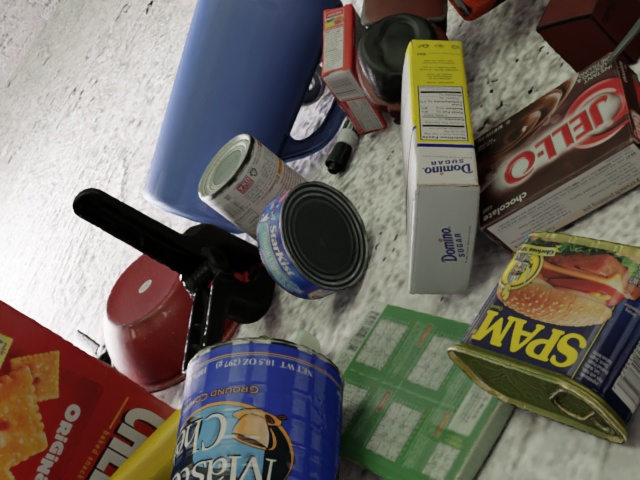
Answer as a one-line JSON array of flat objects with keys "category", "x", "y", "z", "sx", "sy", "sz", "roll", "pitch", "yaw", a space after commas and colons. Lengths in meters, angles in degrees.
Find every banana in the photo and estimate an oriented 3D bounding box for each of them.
[{"category": "banana", "x": -0.098, "y": 0.138, "z": 0.812, "sx": 0.198, "sy": 0.069, "sz": 0.037, "roll": -48, "pitch": 69, "yaw": 10}]

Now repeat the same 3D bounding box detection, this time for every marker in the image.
[{"category": "marker", "x": 0.033, "y": -0.109, "z": 0.957, "sx": 0.020, "sy": 0.020, "sz": 0.121, "roll": -13, "pitch": 46, "yaw": 52}]

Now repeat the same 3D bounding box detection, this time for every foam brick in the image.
[{"category": "foam brick", "x": 0.193, "y": -0.161, "z": 0.723, "sx": 0.051, "sy": 0.053, "sz": 0.078, "roll": -2, "pitch": 54, "yaw": 58}]

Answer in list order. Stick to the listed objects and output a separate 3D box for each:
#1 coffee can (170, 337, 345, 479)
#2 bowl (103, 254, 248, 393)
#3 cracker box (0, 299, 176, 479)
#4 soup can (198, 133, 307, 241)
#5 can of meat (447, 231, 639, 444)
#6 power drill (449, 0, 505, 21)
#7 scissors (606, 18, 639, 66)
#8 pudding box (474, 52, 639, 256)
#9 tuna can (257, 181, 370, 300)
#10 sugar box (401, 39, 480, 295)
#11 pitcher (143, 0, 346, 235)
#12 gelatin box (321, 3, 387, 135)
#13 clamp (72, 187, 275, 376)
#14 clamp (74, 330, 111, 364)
[{"category": "coffee can", "x": -0.039, "y": 0.144, "z": 0.638, "sx": 0.103, "sy": 0.102, "sz": 0.140, "roll": -31, "pitch": 40, "yaw": 36}, {"category": "bowl", "x": -0.139, "y": 0.055, "z": 0.952, "sx": 0.162, "sy": 0.055, "sz": 0.162, "roll": -26, "pitch": 38, "yaw": 22}, {"category": "cracker box", "x": -0.231, "y": 0.156, "z": 0.829, "sx": 0.072, "sy": 0.213, "sz": 0.164, "roll": 3, "pitch": 59, "yaw": 57}, {"category": "soup can", "x": -0.042, "y": -0.033, "z": 0.887, "sx": 0.069, "sy": 0.102, "sz": 0.068, "roll": -39, "pitch": 29, "yaw": 26}, {"category": "can of meat", "x": 0.130, "y": 0.046, "z": 0.552, "sx": 0.102, "sy": 0.057, "sz": 0.084, "roll": 14, "pitch": 65, "yaw": 53}, {"category": "power drill", "x": 0.185, "y": -0.247, "z": 0.798, "sx": 0.184, "sy": 0.057, "sz": 0.188, "roll": -34, "pitch": 2, "yaw": -39}, {"category": "scissors", "x": 0.236, "y": -0.186, "z": 0.697, "sx": 0.201, "sy": 0.016, "sz": 0.096, "roll": -43, "pitch": 20, "yaw": -3}, {"category": "pudding box", "x": 0.152, "y": -0.053, "z": 0.669, "sx": 0.114, "sy": 0.039, "sz": 0.090, "roll": -35, "pitch": 31, "yaw": 32}, {"category": "tuna can", "x": -0.005, "y": 0.001, "z": 0.804, "sx": 0.034, "sy": 0.086, "sz": 0.086, "roll": -26, "pitch": 36, "yaw": 45}, {"category": "sugar box", "x": 0.080, "y": -0.054, "z": 0.730, "sx": 0.048, "sy": 0.093, "sz": 0.176, "roll": -1, "pitch": 41, "yaw": 0}, {"category": "pitcher", "x": -0.068, "y": -0.130, "z": 0.994, "sx": 0.149, "sy": 0.144, "sz": 0.243, "roll": 20, "pitch": 92, "yaw": 50}, {"category": "gelatin box", "x": 0.030, "y": -0.145, "z": 0.913, "sx": 0.030, "sy": 0.089, "sz": 0.073, "roll": -11, "pitch": 57, "yaw": 21}, {"category": "clamp", "x": -0.097, "y": 0.020, "z": 0.837, "sx": 0.036, "sy": 0.164, "sz": 0.209, "roll": -41, "pitch": -8, "yaw": 20}, {"category": "clamp", "x": -0.190, "y": 0.103, "z": 1.031, "sx": 0.120, "sy": 0.039, "sz": 0.171, "roll": -51, "pitch": 32, "yaw": 14}]
